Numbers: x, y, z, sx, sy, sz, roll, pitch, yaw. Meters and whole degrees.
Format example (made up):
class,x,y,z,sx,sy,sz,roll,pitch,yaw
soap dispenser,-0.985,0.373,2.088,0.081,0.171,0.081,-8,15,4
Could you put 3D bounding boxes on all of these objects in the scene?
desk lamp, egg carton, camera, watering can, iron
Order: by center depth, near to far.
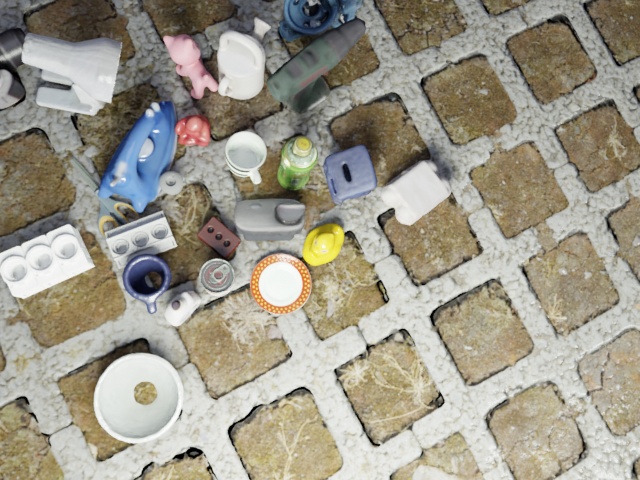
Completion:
class,x,y,z,sx,sy,sz,roll,pitch,yaw
desk lamp,-0.481,-0.328,1.131,0.203,0.213,0.118,8,80,-7
iron,-0.361,-0.196,1.164,0.118,0.141,0.258,21,78,-4
camera,-0.652,-0.369,1.170,0.137,0.100,0.143,-32,87,-12
watering can,-0.163,-0.386,1.197,0.101,0.194,0.173,8,80,-7
egg carton,0.213,-0.108,1.271,0.150,0.069,0.107,-38,88,-12

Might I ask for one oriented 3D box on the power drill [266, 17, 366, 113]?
class,x,y,z,sx,sy,sz,roll,pitch,yaw
power drill,-0.013,-0.356,1.207,0.230,0.208,0.075,-38,87,-12

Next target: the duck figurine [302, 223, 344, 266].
class,x,y,z,sx,sy,sz,roll,pitch,yaw
duck figurine,0.011,0.004,1.215,0.077,0.086,0.105,46,78,1

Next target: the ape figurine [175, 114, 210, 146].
class,x,y,z,sx,sy,sz,roll,pitch,yaw
ape figurine,-0.265,-0.236,1.210,0.078,0.092,0.076,42,78,0

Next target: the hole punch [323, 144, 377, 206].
class,x,y,z,sx,sy,sz,roll,pitch,yaw
hole punch,0.064,-0.141,1.244,0.101,0.091,0.109,-16,83,-10

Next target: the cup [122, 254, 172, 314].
class,x,y,z,sx,sy,sz,roll,pitch,yaw
cup,-0.337,0.091,1.145,0.092,0.095,0.118,-11,82,-10

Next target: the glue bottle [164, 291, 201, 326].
class,x,y,z,sx,sy,sz,roll,pitch,yaw
glue bottle,-0.270,0.129,1.108,0.037,0.173,0.078,43,78,1

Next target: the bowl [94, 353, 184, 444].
class,x,y,z,sx,sy,sz,roll,pitch,yaw
bowl,-0.348,0.305,1.119,0.167,0.074,0.167,1,81,-8

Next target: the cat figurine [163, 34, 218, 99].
class,x,y,z,sx,sy,sz,roll,pitch,yaw
cat figurine,-0.274,-0.381,1.219,0.067,0.117,0.128,-36,87,-12

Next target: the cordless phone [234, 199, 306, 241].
class,x,y,z,sx,sy,sz,roll,pitch,yaw
cordless phone,-0.099,-0.056,1.158,0.147,0.185,0.094,-5,81,-9

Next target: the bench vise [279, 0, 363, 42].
class,x,y,z,sx,sy,sz,roll,pitch,yaw
bench vise,0.010,-0.531,1.233,0.207,0.219,0.121,-41,88,-12
